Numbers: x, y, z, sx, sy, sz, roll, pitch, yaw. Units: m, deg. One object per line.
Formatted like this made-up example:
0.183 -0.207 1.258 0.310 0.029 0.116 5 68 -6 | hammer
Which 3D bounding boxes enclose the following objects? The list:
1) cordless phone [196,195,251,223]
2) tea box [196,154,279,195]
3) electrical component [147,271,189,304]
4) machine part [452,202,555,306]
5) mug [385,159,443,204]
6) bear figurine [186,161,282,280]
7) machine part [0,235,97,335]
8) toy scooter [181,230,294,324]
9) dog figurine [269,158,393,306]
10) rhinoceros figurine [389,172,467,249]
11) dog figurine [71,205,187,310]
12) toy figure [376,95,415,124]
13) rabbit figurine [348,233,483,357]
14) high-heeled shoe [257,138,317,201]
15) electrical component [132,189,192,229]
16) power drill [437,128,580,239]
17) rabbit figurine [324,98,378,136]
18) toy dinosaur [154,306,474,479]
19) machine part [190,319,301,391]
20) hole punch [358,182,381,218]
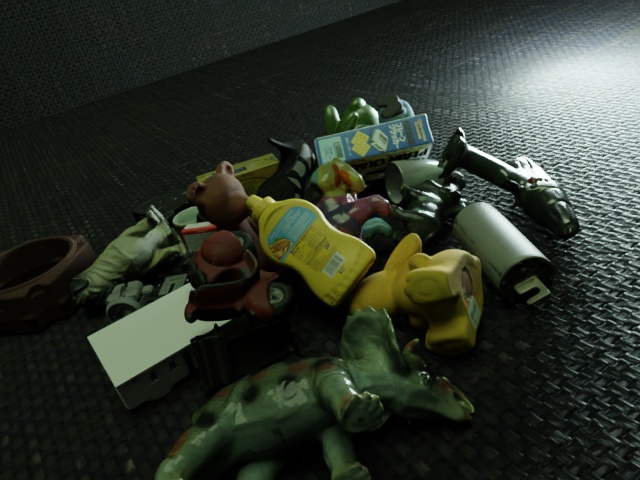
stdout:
-0.123 -0.024 1.000 0.184 0.088 0.147 9 34 14 | cordless phone
-0.159 -0.105 1.113 0.170 0.098 0.068 -21 30 -10 | tea box
-0.229 0.098 0.846 0.075 0.047 0.119 -9 28 8 | electrical component
0.254 0.013 0.762 0.079 0.079 0.243 -15 29 -2 | machine part
0.183 -0.117 1.025 0.107 0.080 0.110 -9 18 -14 | mug
-0.119 -0.020 0.853 0.132 0.195 0.120 6 32 28 | bear figurine
-0.517 0.075 0.966 0.201 0.087 0.201 -6 29 14 | machine part
-0.131 0.056 0.714 0.135 0.075 0.184 -16 42 -29 | toy scooter
-0.002 -0.002 0.827 0.219 0.108 0.192 -38 67 -15 | dog figurine
0.190 -0.058 0.915 0.112 0.073 0.190 6 35 32 | rhinoceros figurine
-0.344 0.039 0.960 0.190 0.121 0.172 -36 -1 -4 | dog figurine
0.175 -0.241 1.152 0.089 0.180 0.082 1 70 19 | toy figure
0.116 0.062 0.704 0.173 0.121 0.162 -18 31 33 | rabbit figurine
-0.045 -0.091 1.028 0.086 0.145 0.249 -23 62 30 | high-heeled shoe
-0.325 -0.057 1.140 0.134 0.058 0.115 13 37 37 | electrical component
0.297 -0.098 0.861 0.207 0.086 0.232 19 28 0 | power drill
0.067 -0.224 1.199 0.121 0.158 0.170 20 58 30 | rabbit figurine
-0.046 0.187 0.560 0.405 0.131 0.192 -18 17 2 | toy dinosaur
-0.095 0.141 0.701 0.139 0.084 0.039 -12 -1 -23 | machine part
0.034 -0.061 0.973 0.116 0.092 0.142 -27 36 -15 | hole punch
